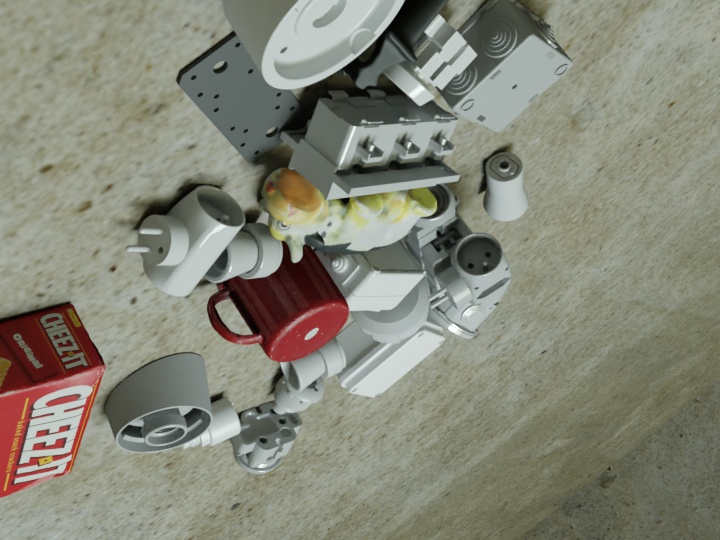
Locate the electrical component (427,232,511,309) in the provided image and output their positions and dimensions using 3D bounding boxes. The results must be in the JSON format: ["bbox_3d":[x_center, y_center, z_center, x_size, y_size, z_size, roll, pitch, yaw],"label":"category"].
[{"bbox_3d":[0.097,0.010,0.995,0.079,0.043,0.077,-32,155,-5],"label":"electrical component"}]

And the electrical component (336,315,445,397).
[{"bbox_3d":[0.026,0.081,1.157,0.113,0.057,0.078,-41,155,13],"label":"electrical component"}]

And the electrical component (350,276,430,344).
[{"bbox_3d":[0.029,0.030,1.043,0.080,0.080,0.051,-33,161,-5],"label":"electrical component"}]

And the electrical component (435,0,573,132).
[{"bbox_3d":[0.109,-0.159,0.841,0.100,0.048,0.100,-42,154,22],"label":"electrical component"}]

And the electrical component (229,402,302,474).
[{"bbox_3d":[-0.108,0.187,1.182,0.078,0.058,0.057,-16,147,-36],"label":"electrical component"}]

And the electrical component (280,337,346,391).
[{"bbox_3d":[-0.048,0.093,1.101,0.055,0.045,0.045,-24,153,-23],"label":"electrical component"}]

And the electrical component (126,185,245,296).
[{"bbox_3d":[-0.135,-0.021,0.787,0.079,0.043,0.077,0,138,-51],"label":"electrical component"}]

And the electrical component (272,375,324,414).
[{"bbox_3d":[-0.071,0.131,1.144,0.048,0.048,0.062,-8,152,-45],"label":"electrical component"}]

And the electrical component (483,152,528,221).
[{"bbox_3d":[0.138,-0.082,1.026,0.044,0.044,0.065,-31,150,-9],"label":"electrical component"}]

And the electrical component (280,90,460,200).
[{"bbox_3d":[0.014,-0.095,0.799,0.121,0.079,0.063,-12,133,-46],"label":"electrical component"}]

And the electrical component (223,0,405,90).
[{"bbox_3d":[-0.030,-0.166,0.631,0.108,0.060,0.108,-35,165,-11],"label":"electrical component"}]

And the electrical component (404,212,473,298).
[{"bbox_3d":[0.079,-0.021,1.040,0.050,0.055,0.089,-32,155,-6],"label":"electrical component"}]

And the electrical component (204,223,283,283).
[{"bbox_3d":[-0.095,-0.014,0.849,0.055,0.045,0.045,-7,143,-47],"label":"electrical component"}]

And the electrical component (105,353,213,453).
[{"bbox_3d":[-0.185,0.125,0.994,0.099,0.064,0.099,-15,150,-9],"label":"electrical component"}]

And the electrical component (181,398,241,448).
[{"bbox_3d":[-0.158,0.159,1.089,0.078,0.040,0.040,-22,153,-25],"label":"electrical component"}]

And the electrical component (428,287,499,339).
[{"bbox_3d":[0.102,0.030,1.135,0.051,0.080,0.080,-49,152,17],"label":"electrical component"}]

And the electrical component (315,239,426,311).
[{"bbox_3d":[0.000,0.000,0.972,0.096,0.061,0.061,1,138,-52],"label":"electrical component"}]

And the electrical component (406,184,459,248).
[{"bbox_3d":[0.062,-0.055,0.973,0.066,0.048,0.055,-32,163,-7],"label":"electrical component"}]

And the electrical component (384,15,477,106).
[{"bbox_3d":[0.047,-0.153,0.777,0.055,0.048,0.066,-47,154,9],"label":"electrical component"}]
